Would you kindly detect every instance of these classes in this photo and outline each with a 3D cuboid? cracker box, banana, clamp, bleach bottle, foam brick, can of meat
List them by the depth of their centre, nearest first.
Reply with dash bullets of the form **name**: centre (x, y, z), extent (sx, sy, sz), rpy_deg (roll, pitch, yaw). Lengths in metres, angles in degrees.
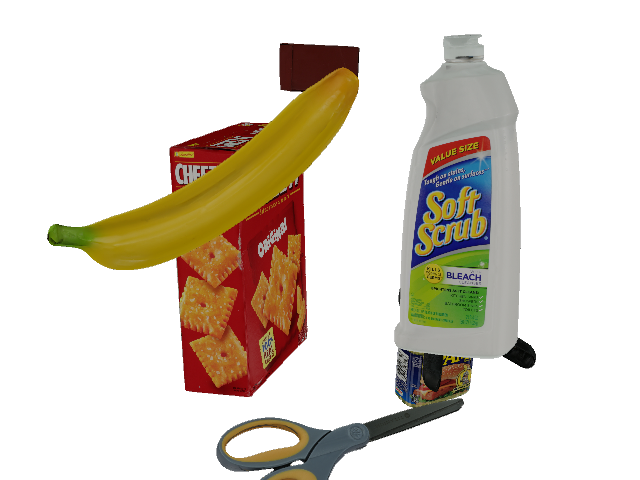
- **banana**: centre (-0.059, -0.032, 0.627), extent (0.198, 0.037, 0.069), rpy_deg (-31, -18, -2)
- **bleach bottle**: centre (0.108, -0.036, 0.851), extent (0.103, 0.251, 0.068), rpy_deg (4, 15, 26)
- **cracker box**: centre (-0.065, 0.010, 0.954), extent (0.072, 0.214, 0.164), rpy_deg (3, 14, 17)
- **clamp**: centre (0.139, 0.078, 1.079), extent (0.120, 0.039, 0.171), rpy_deg (0, 45, -19)
- **foam brick**: centre (-0.002, -0.188, 1.165), extent (0.078, 0.051, 0.053), rpy_deg (0, 11, -16)
- **can of meat**: centre (0.142, 0.153, 1.327), extent (0.101, 0.084, 0.058), rpy_deg (-11, 29, -27)

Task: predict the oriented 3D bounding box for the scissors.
- **scissors**: centre (0.023, 0.167, 0.812), extent (0.201, 0.096, 0.016), rpy_deg (-1, -38, -10)
